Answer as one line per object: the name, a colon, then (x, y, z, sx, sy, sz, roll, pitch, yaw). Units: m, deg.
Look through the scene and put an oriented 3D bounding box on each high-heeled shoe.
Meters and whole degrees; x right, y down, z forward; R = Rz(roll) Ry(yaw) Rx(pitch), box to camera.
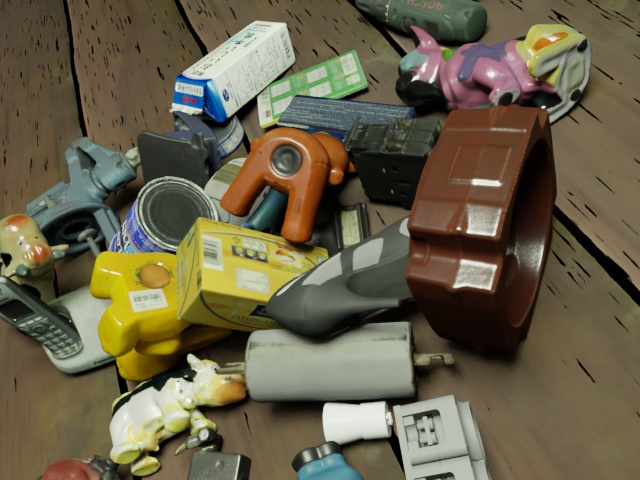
high-heeled shoe: (0.054, 0.028, 0.585, 0.145, 0.086, 0.249, -6, 18, 32)

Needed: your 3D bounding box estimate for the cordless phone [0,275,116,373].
cordless phone: (-0.320, 0.084, 0.682, 0.147, 0.184, 0.089, -21, 47, 11)

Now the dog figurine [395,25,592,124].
dog figurine: (0.207, -0.224, 0.701, 0.191, 0.108, 0.219, -37, 48, -1)

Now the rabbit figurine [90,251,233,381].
rabbit figurine: (-0.196, 0.098, 0.648, 0.162, 0.173, 0.122, -12, 45, -39)

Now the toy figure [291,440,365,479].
toy figure: (0.021, 0.265, 0.462, 0.082, 0.089, 0.180, -32, 53, 11)

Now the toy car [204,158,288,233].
toy car: (-0.102, -0.055, 0.730, 0.109, 0.102, 0.161, 23, 72, 34)

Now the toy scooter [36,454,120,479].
toy scooter: (-0.233, 0.302, 0.565, 0.135, 0.075, 0.184, -33, 54, 2)

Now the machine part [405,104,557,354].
machine part: (0.160, -0.010, 0.514, 0.087, 0.201, 0.201, 8, 62, 33)

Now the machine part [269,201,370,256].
machine part: (-0.001, -0.002, 0.689, 0.139, 0.039, 0.084, -16, 61, 12)

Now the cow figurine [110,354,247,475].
cow figurine: (-0.164, 0.184, 0.620, 0.167, 0.068, 0.098, -33, 45, -1)

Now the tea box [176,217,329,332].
tea box: (-0.068, 0.047, 0.599, 0.068, 0.169, 0.098, -46, 40, 37)

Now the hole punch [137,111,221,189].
hole punch: (-0.195, -0.121, 0.804, 0.116, 0.142, 0.092, 18, 39, 14)

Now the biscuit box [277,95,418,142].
biscuit box: (0.040, -0.154, 0.757, 0.203, 0.059, 0.063, 16, 64, 33)

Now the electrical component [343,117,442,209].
electrical component: (0.108, -0.089, 0.647, 0.134, 0.114, 0.058, 10, 64, 31)

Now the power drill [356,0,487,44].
power drill: (0.194, -0.406, 0.846, 0.207, 0.085, 0.232, -40, 52, -10)

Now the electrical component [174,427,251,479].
electrical component: (-0.119, 0.253, 0.564, 0.078, 0.045, 0.102, -1, 58, 26)

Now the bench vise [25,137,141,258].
bench vise: (-0.333, -0.029, 0.814, 0.224, 0.128, 0.241, -30, 71, -9)

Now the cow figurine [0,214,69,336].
cow figurine: (-0.403, 0.053, 0.744, 0.127, 0.194, 0.085, 25, 37, 28)

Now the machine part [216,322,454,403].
machine part: (0.013, 0.126, 0.555, 0.243, 0.079, 0.079, -6, 56, 10)

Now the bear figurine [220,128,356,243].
bear figurine: (-0.025, -0.078, 0.678, 0.120, 0.196, 0.132, 24, 98, 9)
